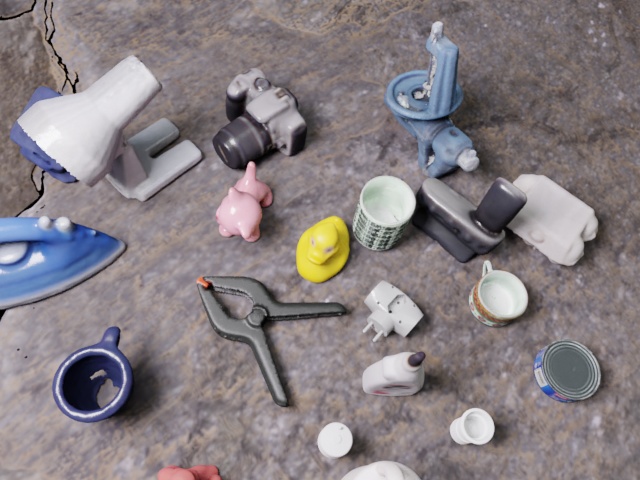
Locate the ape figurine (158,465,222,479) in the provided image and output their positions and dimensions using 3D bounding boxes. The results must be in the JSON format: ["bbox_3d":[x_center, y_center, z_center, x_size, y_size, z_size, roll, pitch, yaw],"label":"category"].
[{"bbox_3d":[-0.159,0.295,0.680,0.077,0.092,0.076,30,66,8],"label":"ape figurine"}]

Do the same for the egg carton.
[{"bbox_3d":[0.355,-0.032,0.900,0.150,0.069,0.107,37,67,10],"label":"egg carton"}]

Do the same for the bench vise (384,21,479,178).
[{"bbox_3d":[0.192,-0.213,0.881,0.207,0.220,0.122,42,68,13],"label":"bench vise"}]

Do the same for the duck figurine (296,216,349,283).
[{"bbox_3d":[0.008,0.003,0.835,0.077,0.086,0.105,26,66,6],"label":"duck figurine"}]

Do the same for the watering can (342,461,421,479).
[{"bbox_3d":[0.081,0.301,0.649,0.173,0.194,0.101,-19,69,-14],"label":"watering can"}]

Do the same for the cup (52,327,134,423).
[{"bbox_3d":[-0.270,0.174,0.720,0.091,0.095,0.118,12,65,-1],"label":"cup"}]

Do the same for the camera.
[{"bbox_3d":[-0.109,-0.187,0.899,0.137,0.101,0.143,-38,75,-20],"label":"camera"}]

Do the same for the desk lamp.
[{"bbox_3d":[-0.283,-0.147,0.798,0.118,0.213,0.203,43,68,13],"label":"desk lamp"}]

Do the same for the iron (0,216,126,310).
[{"bbox_3d":[-0.402,0.007,0.755,0.258,0.141,0.118,-13,68,-12],"label":"iron"}]

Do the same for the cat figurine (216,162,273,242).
[{"bbox_3d":[-0.111,-0.052,0.829,0.067,0.118,0.128,13,65,0],"label":"cat figurine"}]

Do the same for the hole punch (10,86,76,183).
[{"bbox_3d":[-0.397,-0.157,0.857,0.108,0.091,0.101,32,66,8],"label":"hole punch"}]

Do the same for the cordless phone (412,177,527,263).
[{"bbox_3d":[0.220,-0.059,0.833,0.147,0.185,0.094,37,67,11],"label":"cordless phone"}]

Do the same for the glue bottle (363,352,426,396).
[{"bbox_3d":[0.104,0.166,0.724,0.078,0.173,0.037,0,66,-6],"label":"glue bottle"}]
